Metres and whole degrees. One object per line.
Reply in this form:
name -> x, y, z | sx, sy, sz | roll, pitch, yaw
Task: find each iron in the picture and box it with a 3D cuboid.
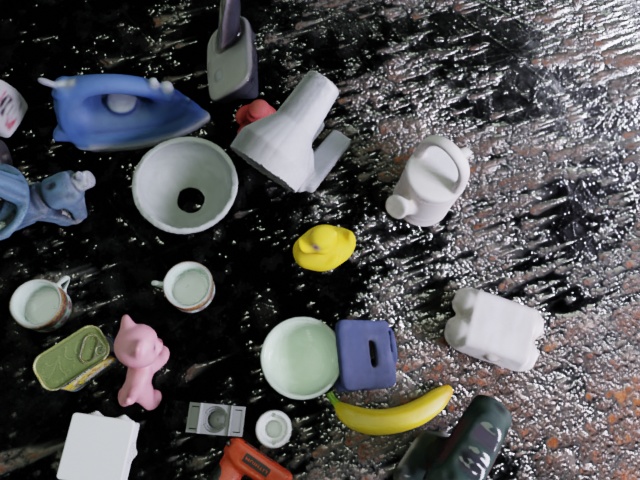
iron -> -0.319, -0.231, 0.945 | 0.258, 0.141, 0.118 | -5, 72, -6

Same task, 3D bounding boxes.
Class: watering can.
watering can -> 0.178, -0.093, 0.910 | 0.101, 0.194, 0.173 | 27, 72, 5

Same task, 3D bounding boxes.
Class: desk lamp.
desk lamp -> -0.039, -0.157, 0.904 | 0.118, 0.213, 0.203 | 34, 73, 7

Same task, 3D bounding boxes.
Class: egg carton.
egg carton -> 0.275, 0.142, 0.906 | 0.150, 0.069, 0.107 | 18, 71, 2

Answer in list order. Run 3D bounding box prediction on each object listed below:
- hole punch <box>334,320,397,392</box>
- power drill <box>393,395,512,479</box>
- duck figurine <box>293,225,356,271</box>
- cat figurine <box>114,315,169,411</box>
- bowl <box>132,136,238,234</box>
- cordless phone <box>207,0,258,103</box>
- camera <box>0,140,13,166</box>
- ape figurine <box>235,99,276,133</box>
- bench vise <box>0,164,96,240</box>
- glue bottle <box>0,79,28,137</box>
hole punch -> 0.068, 0.172, 0.868 | 0.101, 0.091, 0.108 | -4, 72, -6
power drill -> 0.164, 0.315, 0.767 | 0.075, 0.208, 0.230 | 36, 73, 8
duck figurine -> 0.008, 0.003, 0.922 | 0.104, 0.086, 0.077 | -13, 73, -8
cat figurine -> -0.264, 0.177, 0.827 | 0.067, 0.118, 0.128 | 5, 71, -2
bowl -> -0.216, -0.080, 0.938 | 0.167, 0.075, 0.167 | 1, 72, -4
cordless phone -> -0.153, -0.333, 0.968 | 0.094, 0.185, 0.147 | -7, 72, -6
camera -> -0.571, -0.108, 0.907 | 0.137, 0.101, 0.143 | -12, 73, -8
ape figurine -> -0.105, -0.210, 0.980 | 0.076, 0.092, 0.077 | -34, 77, -14
bench vise -> -0.455, -0.081, 0.844 | 0.208, 0.220, 0.121 | -35, 77, -14
glue bottle -> -0.529, -0.236, 0.914 | 0.037, 0.173, 0.078 | 17, 71, 2
